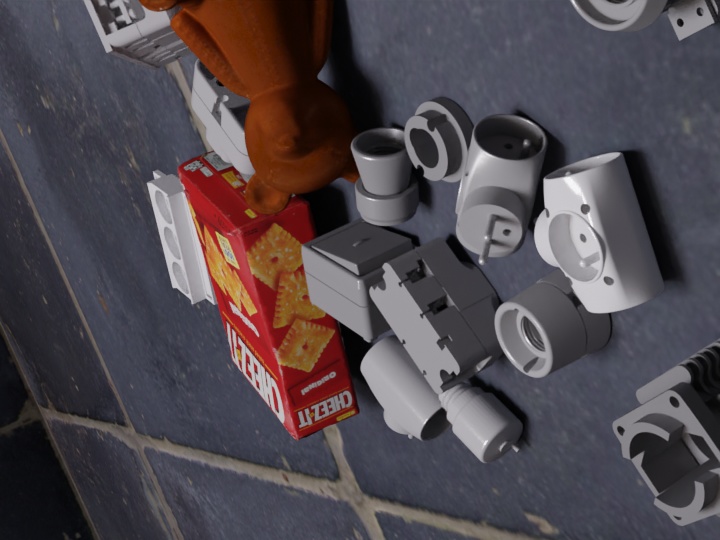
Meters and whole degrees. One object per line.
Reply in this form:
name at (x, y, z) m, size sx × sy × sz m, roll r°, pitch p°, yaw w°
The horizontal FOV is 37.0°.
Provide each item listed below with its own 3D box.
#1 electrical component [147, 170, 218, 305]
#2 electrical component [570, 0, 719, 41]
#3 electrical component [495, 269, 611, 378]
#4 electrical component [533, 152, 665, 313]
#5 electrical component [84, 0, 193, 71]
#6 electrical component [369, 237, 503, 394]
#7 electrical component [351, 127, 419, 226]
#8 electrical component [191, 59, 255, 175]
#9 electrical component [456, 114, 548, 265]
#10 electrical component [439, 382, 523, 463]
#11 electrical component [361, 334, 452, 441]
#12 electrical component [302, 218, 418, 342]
electrical component at (-0.161, -0.037, 1.068) m, size 0.079 × 0.063 × 0.121 m, roll 33°, pitch 140°, yaw 46°
electrical component at (0.126, -0.138, 0.472) m, size 0.078 × 0.057 × 0.058 m, roll 65°, pitch 153°, yaw -2°
electrical component at (0.115, 0.033, 0.652) m, size 0.055 × 0.047 × 0.055 m, roll 42°, pitch 146°, yaw 37°
electrical component at (0.123, -0.020, 0.595) m, size 0.079 × 0.044 × 0.077 m, roll -1°, pitch 111°, yaw 63°
electrical component at (-0.174, -0.226, 0.856) m, size 0.186 × 0.060 × 0.105 m, roll -90°, pitch -23°, yaw -83°
electrical component at (0.058, 0.029, 0.741) m, size 0.089 × 0.056 × 0.050 m, roll 56°, pitch 152°, yaw 16°
electrical component at (0.018, -0.064, 0.744) m, size 0.045 × 0.045 × 0.055 m, roll 36°, pitch 142°, yaw 43°
electrical component at (-0.096, -0.128, 0.883) m, size 0.095 × 0.054 × 0.059 m, roll 53°, pitch 151°, yaw 20°
electrical component at (0.079, -0.037, 0.629) m, size 0.044 × 0.079 × 0.077 m, roll 12°, pitch 136°, yaw 7°
electrical component at (0.083, 0.104, 0.780) m, size 0.078 × 0.040 × 0.040 m, roll 45°, pitch 147°, yaw 34°
electrical component at (0.039, 0.103, 0.852) m, size 0.077 × 0.044 × 0.079 m, roll 46°, pitch 148°, yaw 31°
electrical component at (0.000, 0.000, 0.813) m, size 0.096 × 0.062 × 0.061 m, roll 31°, pitch 138°, yaw 48°
